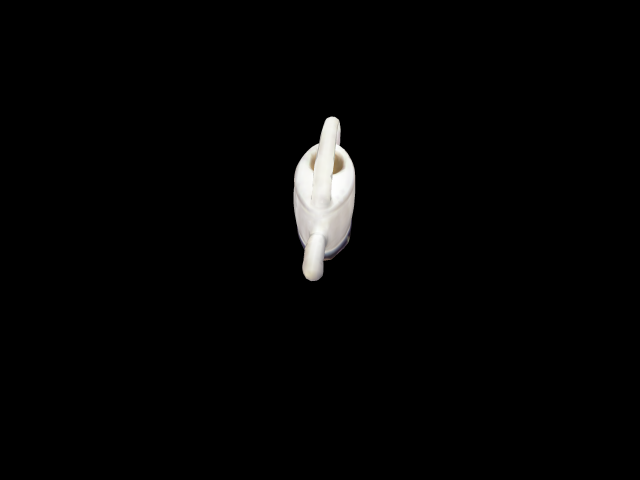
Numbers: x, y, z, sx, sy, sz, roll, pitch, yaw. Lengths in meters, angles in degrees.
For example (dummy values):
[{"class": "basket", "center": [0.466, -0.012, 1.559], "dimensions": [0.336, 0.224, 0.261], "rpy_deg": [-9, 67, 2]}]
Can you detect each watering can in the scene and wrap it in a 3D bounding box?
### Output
[{"class": "watering can", "center": [0.003, -0.043, 0.850], "dimensions": [0.104, 0.356, 0.219], "rpy_deg": [5, -36, 4]}]
